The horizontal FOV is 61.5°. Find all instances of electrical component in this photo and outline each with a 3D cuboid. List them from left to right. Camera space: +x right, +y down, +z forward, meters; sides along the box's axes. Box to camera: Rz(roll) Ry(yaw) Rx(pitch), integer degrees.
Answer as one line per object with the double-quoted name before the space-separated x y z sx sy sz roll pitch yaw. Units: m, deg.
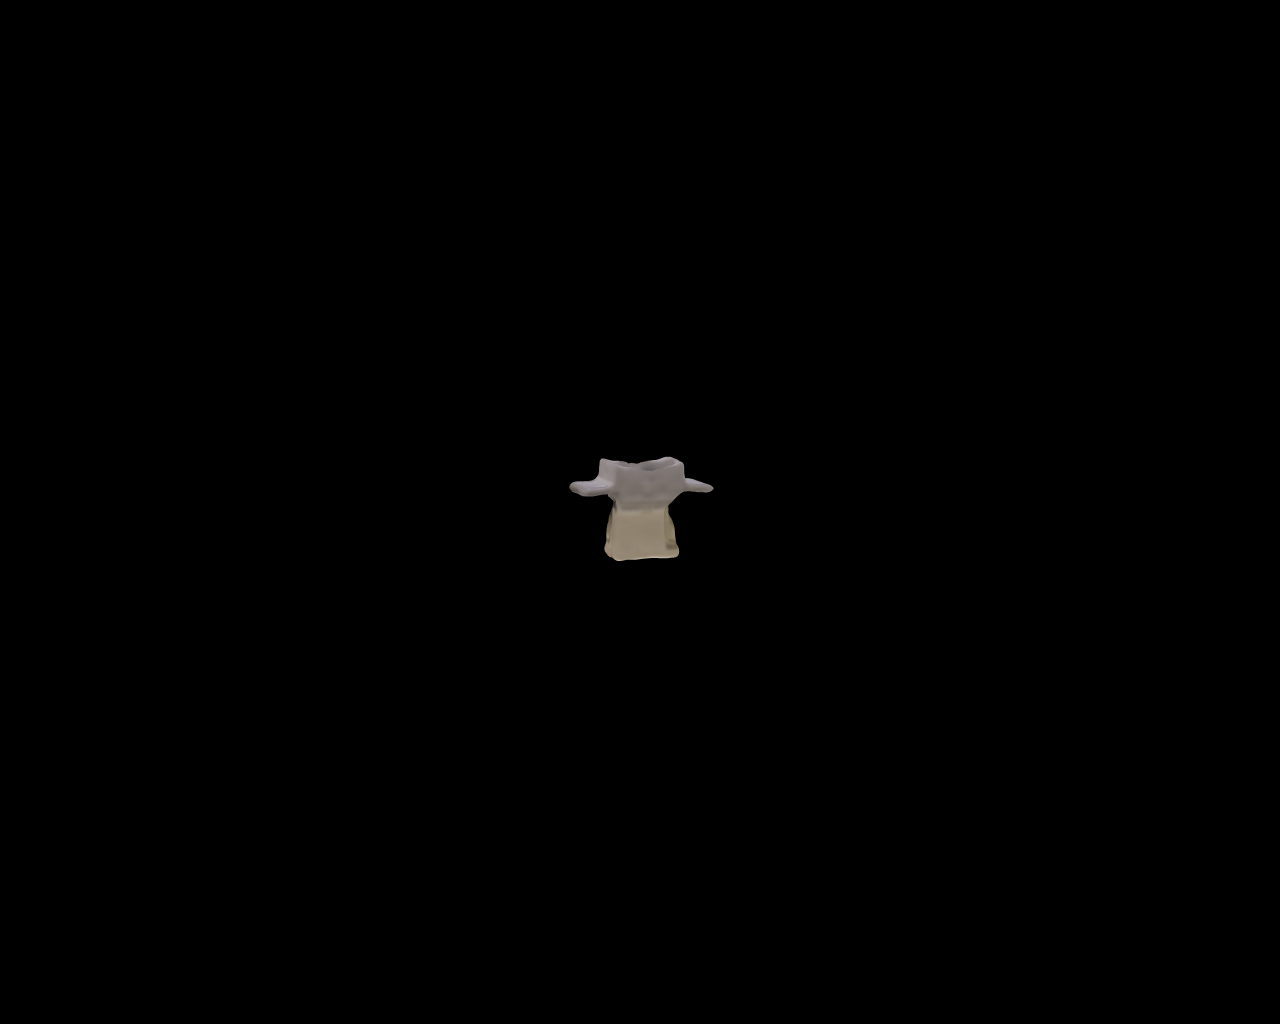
"electrical component" 0.001 -0.003 0.650 0.081 0.063 0.042 -2 8 -14
